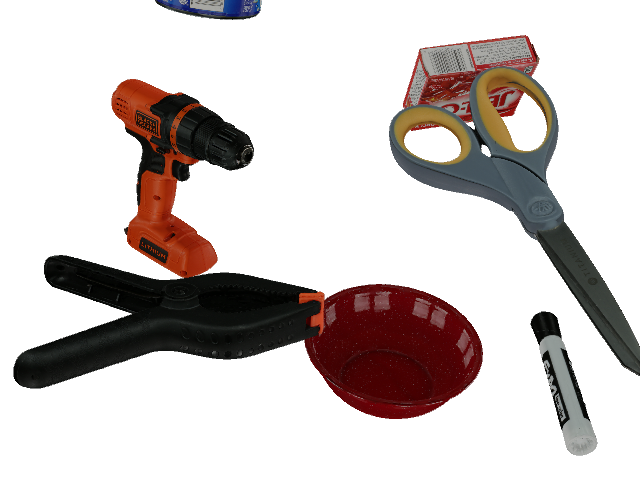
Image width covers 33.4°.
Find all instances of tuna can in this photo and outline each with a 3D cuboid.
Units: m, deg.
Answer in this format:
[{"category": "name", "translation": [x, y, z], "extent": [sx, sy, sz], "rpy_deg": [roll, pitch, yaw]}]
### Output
[{"category": "tuna can", "translation": [-0.087, -0.198, 0.831], "extent": [0.086, 0.034, 0.086], "rpy_deg": [8, 24, -4]}]

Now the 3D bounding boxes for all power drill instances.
[{"category": "power drill", "translation": [-0.142, -0.059, 1.102], "extent": [0.185, 0.188, 0.057], "rpy_deg": [29, 38, 33]}]

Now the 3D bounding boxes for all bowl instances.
[{"category": "bowl", "translation": [0.063, 0.110, 0.973], "extent": [0.162, 0.055, 0.162], "rpy_deg": [4, 37, -3]}]

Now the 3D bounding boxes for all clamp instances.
[{"category": "clamp", "translation": [-0.104, 0.047, 0.746], "extent": [0.209, 0.036, 0.165], "rpy_deg": [-3, 25, -13]}]

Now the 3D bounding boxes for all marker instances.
[{"category": "marker", "translation": [0.158, 0.089, 0.699], "extent": [0.020, 0.020, 0.121], "rpy_deg": [0, 37, -2]}]

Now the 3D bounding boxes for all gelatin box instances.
[{"category": "gelatin box", "translation": [0.113, -0.119, 0.815], "extent": [0.089, 0.030, 0.073], "rpy_deg": [-9, -25, -11]}]

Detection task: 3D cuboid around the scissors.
[{"category": "scissors", "translation": [0.085, -0.014, 0.512], "extent": [0.096, 0.201, 0.016], "rpy_deg": [-7, -43, 6]}]
